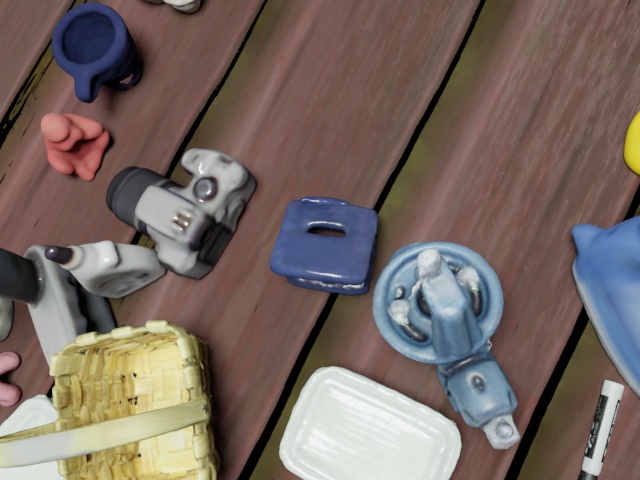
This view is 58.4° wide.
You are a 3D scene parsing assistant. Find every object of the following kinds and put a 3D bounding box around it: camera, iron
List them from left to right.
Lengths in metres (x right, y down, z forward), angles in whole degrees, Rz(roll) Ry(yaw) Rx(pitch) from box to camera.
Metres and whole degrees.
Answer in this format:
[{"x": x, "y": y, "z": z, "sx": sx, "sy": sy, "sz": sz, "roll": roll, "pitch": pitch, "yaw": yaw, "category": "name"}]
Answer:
[{"x": -0.166, "y": -0.047, "z": 0.646, "sx": 0.136, "sy": 0.101, "sz": 0.143, "roll": 27, "pitch": 85, "yaw": 13, "category": "camera"}, {"x": 0.337, "y": 0.082, "z": 0.523, "sx": 0.118, "sy": 0.141, "sz": 0.258, "roll": -21, "pitch": 77, "yaw": 5, "category": "iron"}]

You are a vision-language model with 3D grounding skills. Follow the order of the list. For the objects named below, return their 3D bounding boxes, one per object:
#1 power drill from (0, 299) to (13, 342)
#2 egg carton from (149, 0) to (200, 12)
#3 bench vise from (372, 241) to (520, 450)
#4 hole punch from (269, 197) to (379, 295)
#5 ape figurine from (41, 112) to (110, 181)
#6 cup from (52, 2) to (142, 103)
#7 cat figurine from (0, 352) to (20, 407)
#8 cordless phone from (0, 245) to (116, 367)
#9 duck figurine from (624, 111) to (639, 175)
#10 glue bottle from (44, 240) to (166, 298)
[{"x": -0.437, "y": 0.074, "z": 0.610, "sx": 0.229, "sy": 0.208, "sz": 0.075, "roll": -9, "pitch": 78, "yaw": 7, "category": "power drill"}, {"x": -0.178, "y": -0.368, "z": 0.724, "sx": 0.107, "sy": 0.069, "sz": 0.150, "roll": 20, "pitch": 83, "yaw": 12, "category": "egg carton"}, {"x": 0.131, "y": 0.079, "z": 0.515, "sx": 0.121, "sy": 0.220, "sz": 0.207, "roll": -43, "pitch": 76, "yaw": -1, "category": "bench vise"}, {"x": 0.006, "y": 0.002, "z": 0.616, "sx": 0.108, "sy": 0.091, "sz": 0.101, "roll": 7, "pitch": 81, "yaw": 10, "category": "hole punch"}, {"x": -0.299, "y": -0.122, "z": 0.685, "sx": 0.078, "sy": 0.092, "sz": 0.076, "roll": -26, "pitch": 77, "yaw": 3, "category": "ape figurine"}, {"x": -0.260, "y": -0.211, "z": 0.694, "sx": 0.091, "sy": 0.095, "sz": 0.118, "roll": 1, "pitch": 80, "yaw": 9, "category": "cup"}, {"x": -0.425, "y": 0.166, "z": 0.638, "sx": 0.127, "sy": 0.118, "sz": 0.067, "roll": -15, "pitch": 77, "yaw": 6, "category": "cat figurine"}, {"x": -0.307, "y": 0.072, "z": 0.602, "sx": 0.094, "sy": 0.185, "sz": 0.147, "roll": -29, "pitch": 76, "yaw": 3, "category": "cordless phone"}, {"x": 0.368, "y": -0.118, "z": 0.585, "sx": 0.077, "sy": 0.086, "sz": 0.104, "roll": 39, "pitch": 87, "yaw": 14, "category": "duck figurine"}, {"x": -0.232, "y": 0.026, "z": 0.606, "sx": 0.078, "sy": 0.173, "sz": 0.037, "roll": -26, "pitch": 76, "yaw": 4, "category": "glue bottle"}]
